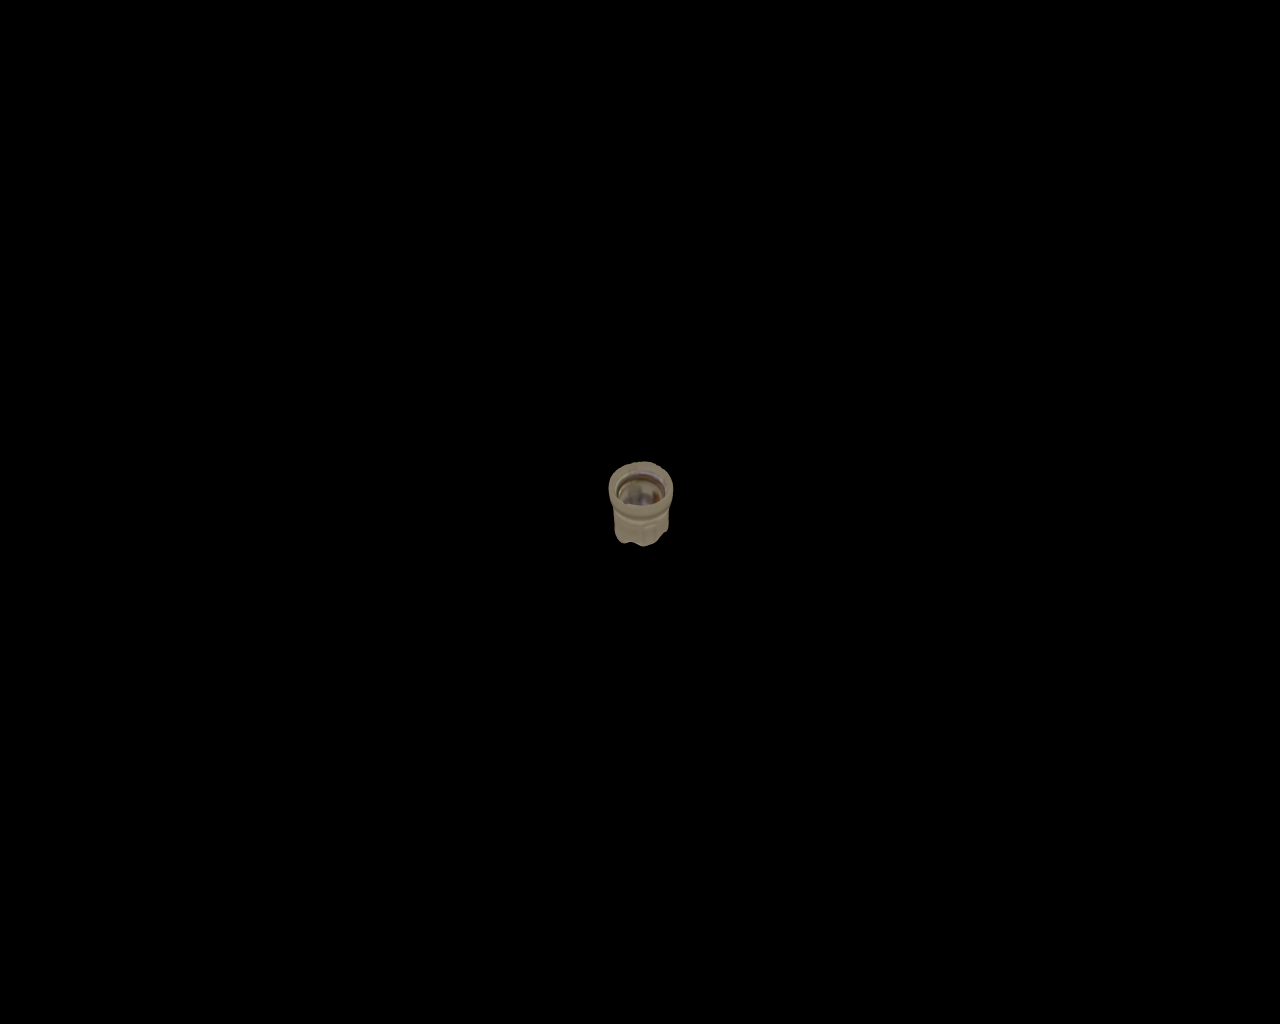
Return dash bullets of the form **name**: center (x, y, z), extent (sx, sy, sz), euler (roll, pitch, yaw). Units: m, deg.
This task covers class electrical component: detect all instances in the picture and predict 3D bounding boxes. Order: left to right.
- **electrical component**: center (0.001, -0.003, 0.650), extent (0.040, 0.040, 0.046), euler (0, -41, 0)
